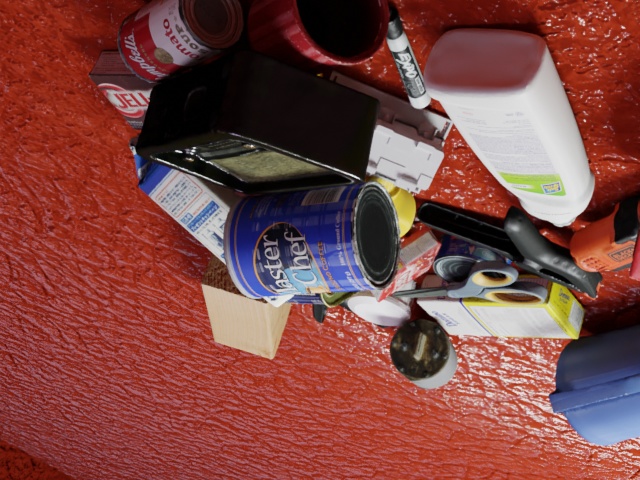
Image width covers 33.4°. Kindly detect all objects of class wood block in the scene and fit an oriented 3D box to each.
[{"bbox_3d":[-0.093,0.072,1.414,0.091,0.090,0.206,15,156,7],"label":"wood block"}]

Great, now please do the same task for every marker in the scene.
[{"bbox_3d":[0.072,-0.156,0.915,0.020,0.020,0.121,6,152,25],"label":"marker"}]

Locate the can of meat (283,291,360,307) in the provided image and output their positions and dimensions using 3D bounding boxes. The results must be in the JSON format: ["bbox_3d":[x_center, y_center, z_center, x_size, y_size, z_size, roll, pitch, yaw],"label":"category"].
[{"bbox_3d":[0.001,0.040,1.273,0.084,0.101,0.057,-2,109,42],"label":"can of meat"}]

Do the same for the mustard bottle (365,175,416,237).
[{"bbox_3d":[0.050,-0.030,1.142,0.096,0.058,0.192,19,155,-2],"label":"mustard bottle"}]

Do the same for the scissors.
[{"bbox_3d":[0.153,0.048,1.198,0.202,0.016,0.096,2,151,32],"label":"scissors"}]

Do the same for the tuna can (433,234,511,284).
[{"bbox_3d":[0.171,0.025,1.203,0.086,0.033,0.086,16,155,8],"label":"tuna can"}]

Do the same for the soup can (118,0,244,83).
[{"bbox_3d":[-0.122,-0.184,0.936,0.068,0.068,0.102,35,150,-31],"label":"soup can"}]

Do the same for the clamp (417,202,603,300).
[{"bbox_3d":[0.212,0.009,1.121,0.209,0.036,0.165,27,172,-33],"label":"clamp"}]

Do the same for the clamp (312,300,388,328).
[{"bbox_3d":[0.005,0.069,1.401,0.120,0.039,0.171,-11,139,38],"label":"clamp"}]

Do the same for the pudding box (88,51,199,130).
[{"bbox_3d":[-0.161,-0.148,1.068,0.114,0.039,0.090,4,151,29],"label":"pudding box"}]

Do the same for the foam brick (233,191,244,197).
[{"bbox_3d":[-0.045,-0.076,1.092,0.051,0.078,0.053,30,151,-22],"label":"foam brick"}]

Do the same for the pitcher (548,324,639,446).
[{"bbox_3d":[0.383,0.151,1.191,0.145,0.149,0.243,39,147,-15],"label":"pitcher"}]

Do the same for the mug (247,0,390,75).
[{"bbox_3d":[-0.013,-0.183,0.846,0.117,0.093,0.082,48,151,-19],"label":"mug"}]

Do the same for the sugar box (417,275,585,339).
[{"bbox_3d":[0.213,0.078,1.267,0.177,0.048,0.093,2,150,40],"label":"sugar box"}]

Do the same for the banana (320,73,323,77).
[{"bbox_3d":[-0.037,-0.141,1.007,0.069,0.037,0.198,36,153,2],"label":"banana"}]

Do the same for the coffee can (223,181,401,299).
[{"bbox_3d":[-0.007,0.001,1.021,0.140,0.102,0.102,-5,147,28],"label":"coffee can"}]

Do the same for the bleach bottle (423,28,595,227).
[{"bbox_3d":[0.179,-0.084,0.940,0.103,0.068,0.250,9,157,30],"label":"bleach bottle"}]

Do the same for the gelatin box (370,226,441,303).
[{"bbox_3d":[0.091,0.029,1.175,0.030,0.073,0.089,54,165,14],"label":"gelatin box"}]

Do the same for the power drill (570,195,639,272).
[{"bbox_3d":[0.363,0.015,1.022,0.187,0.057,0.185,30,150,-20],"label":"power drill"}]

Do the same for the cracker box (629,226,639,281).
[{"bbox_3d":[0.375,-0.026,0.859,0.214,0.072,0.164,13,132,14],"label":"cracker box"}]
